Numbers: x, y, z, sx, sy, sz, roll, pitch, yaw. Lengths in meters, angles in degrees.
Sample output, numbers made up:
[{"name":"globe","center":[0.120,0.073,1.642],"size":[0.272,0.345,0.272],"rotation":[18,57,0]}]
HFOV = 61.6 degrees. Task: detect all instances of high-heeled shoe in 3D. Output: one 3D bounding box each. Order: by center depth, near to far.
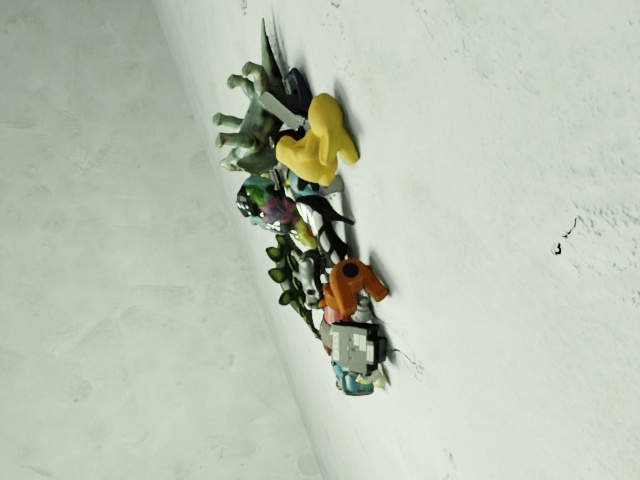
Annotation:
[{"name":"high-heeled shoe","center":[-0.004,0.002,1.266],"size":[0.086,0.145,0.248],"rotation":[-66,-7,-46]}]

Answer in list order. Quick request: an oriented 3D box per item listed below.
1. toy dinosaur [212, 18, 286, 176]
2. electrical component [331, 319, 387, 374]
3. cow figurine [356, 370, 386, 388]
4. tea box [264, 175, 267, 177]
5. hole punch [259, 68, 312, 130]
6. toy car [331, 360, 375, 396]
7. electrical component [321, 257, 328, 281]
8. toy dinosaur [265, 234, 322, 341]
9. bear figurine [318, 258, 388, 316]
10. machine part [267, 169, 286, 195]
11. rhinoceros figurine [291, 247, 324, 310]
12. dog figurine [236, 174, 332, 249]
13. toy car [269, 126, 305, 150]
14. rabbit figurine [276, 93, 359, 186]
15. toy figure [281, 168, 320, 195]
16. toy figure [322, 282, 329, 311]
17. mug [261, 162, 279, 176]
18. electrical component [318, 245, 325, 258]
[{"name":"toy dinosaur","center":[-0.148,-0.319,1.344],"size":[0.404,0.192,0.131],"rotation":[-59,40,22]},{"name":"electrical component","center":[0.094,0.257,1.292],"size":[0.134,0.058,0.114],"rotation":[6,100,34]},{"name":"cow figurine","center":[0.102,0.308,1.372],"size":[0.167,0.098,0.068],"rotation":[66,158,16]},{"name":"tea box","center":[-0.169,-0.208,1.731],"size":[0.169,0.068,0.098],"rotation":[96,151,-57]},{"name":"hole punch","center":[-0.064,-0.319,1.222],"size":[0.115,0.092,0.142],"rotation":[43,168,-15]},{"name":"toy car","center":[0.095,0.338,1.458],"size":[0.162,0.109,0.102],"rotation":[-112,33,-55]},{"name":"electrical component","center":[-0.007,0.079,1.525],"size":[0.021,0.063,0.094],"rotation":[96,151,-59]},{"name":"toy dinosaur","center":[-0.082,0.077,1.565],"size":[0.471,0.105,0.198],"rotation":[68,-167,7]},{"name":"bear figurine","center":[0.065,0.129,1.222],"size":[0.132,0.120,0.195],"rotation":[60,160,27]},{"name":"machine part","center":[-0.125,-0.146,1.474],"size":[0.084,0.039,0.139],"rotation":[65,164,0]},{"name":"rhinoceros figurine","center":[-0.019,0.098,1.404],"size":[0.112,0.073,0.190],"rotation":[49,153,47]},{"name":"dog figurine","center":[-0.083,-0.062,1.337],"size":[0.219,0.108,0.191],"rotation":[26,165,27]},{"name":"toy car","center":[-0.053,-0.218,1.268],"size":[0.202,0.089,0.053],"rotation":[-133,30,-54]},{"name":"rabbit figurine","center":[-0.001,-0.202,1.074],"size":[0.162,0.122,0.173],"rotation":[55,140,38]},{"name":"toy figure","center":[-0.036,-0.152,1.289],"size":[0.089,0.082,0.180],"rotation":[-64,11,3]},{"name":"toy figure","center":[0.029,0.153,1.507],"size":[0.154,0.064,0.058],"rotation":[105,-179,-57]},{"name":"mug","center":[-0.145,-0.232,1.540],"size":[0.109,0.107,0.080],"rotation":[162,90,-79]},{"name":"electrical component","center":[-0.003,-0.003,1.445],"size":[0.078,0.045,0.102],"rotation":[140,110,-73]}]
